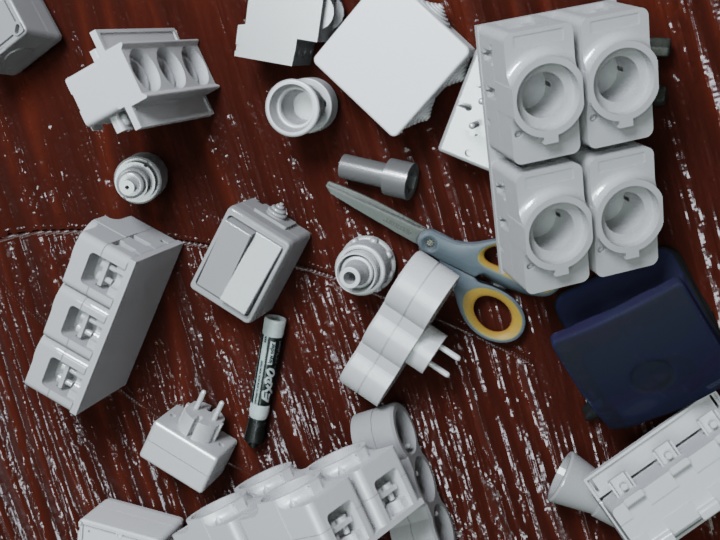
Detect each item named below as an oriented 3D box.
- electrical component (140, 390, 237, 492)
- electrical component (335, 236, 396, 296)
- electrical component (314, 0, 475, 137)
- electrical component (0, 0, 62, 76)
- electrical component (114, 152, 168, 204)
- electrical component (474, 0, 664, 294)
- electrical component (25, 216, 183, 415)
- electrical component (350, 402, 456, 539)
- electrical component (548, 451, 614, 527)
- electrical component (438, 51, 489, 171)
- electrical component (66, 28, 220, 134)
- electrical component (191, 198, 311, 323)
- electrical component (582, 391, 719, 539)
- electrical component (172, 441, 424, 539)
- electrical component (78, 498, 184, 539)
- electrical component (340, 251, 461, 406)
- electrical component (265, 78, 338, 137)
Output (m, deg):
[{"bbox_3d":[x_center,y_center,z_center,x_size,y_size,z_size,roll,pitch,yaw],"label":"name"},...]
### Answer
[{"bbox_3d":[-0.143,0.141,0.944,0.066,0.047,0.076,30,109,9],"label":"electrical component"},{"bbox_3d":[0.000,0.000,0.864,0.048,0.062,0.048,3,103,15],"label":"electrical component"},{"bbox_3d":[0.029,-0.165,0.827,0.100,0.048,0.099,44,110,4],"label":"electrical component"},{"bbox_3d":[-0.307,-0.221,0.913,0.062,0.061,0.096,-31,84,20],"label":"electrical component"},{"bbox_3d":[-0.186,-0.075,0.899,0.040,0.078,0.040,0,103,1],"label":"electrical component"},{"bbox_3d":[0.150,-0.085,0.760,0.105,0.060,0.186,-13,112,-10],"label":"electrical component"},{"bbox_3d":[-0.223,0.035,0.923,0.062,0.089,0.150,28,108,9],"label":"electrical component"},{"bbox_3d":[0.021,0.185,0.902,0.074,0.052,0.138,-20,94,19],"label":"electrical component"},{"bbox_3d":[0.189,0.179,0.858,0.065,0.044,0.044,26,108,5],"label":"electrical component"},{"bbox_3d":[0.094,-0.119,0.804,0.047,0.076,0.083,24,107,11],"label":"electrical component"},{"bbox_3d":[-0.172,-0.148,0.852,0.063,0.121,0.078,-23,94,22],"label":"electrical component"},{"bbox_3d":[-0.089,-0.013,0.888,0.062,0.061,0.096,32,108,8],"label":"electrical component"},{"bbox_3d":[0.242,0.157,0.805,0.121,0.063,0.078,-35,90,0],"label":"electrical component"},{"bbox_3d":[-0.056,0.197,0.865,0.186,0.105,0.060,-24,91,44],"label":"electrical component"},{"bbox_3d":[-0.202,0.253,0.979,0.096,0.061,0.061,11,105,14],"label":"electrical component"},{"bbox_3d":[0.045,0.057,0.858,0.074,0.052,0.138,34,122,7],"label":"electrical component"},{"bbox_3d":[-0.045,-0.130,0.853,0.045,0.055,0.045,3,102,16],"label":"electrical component"}]
